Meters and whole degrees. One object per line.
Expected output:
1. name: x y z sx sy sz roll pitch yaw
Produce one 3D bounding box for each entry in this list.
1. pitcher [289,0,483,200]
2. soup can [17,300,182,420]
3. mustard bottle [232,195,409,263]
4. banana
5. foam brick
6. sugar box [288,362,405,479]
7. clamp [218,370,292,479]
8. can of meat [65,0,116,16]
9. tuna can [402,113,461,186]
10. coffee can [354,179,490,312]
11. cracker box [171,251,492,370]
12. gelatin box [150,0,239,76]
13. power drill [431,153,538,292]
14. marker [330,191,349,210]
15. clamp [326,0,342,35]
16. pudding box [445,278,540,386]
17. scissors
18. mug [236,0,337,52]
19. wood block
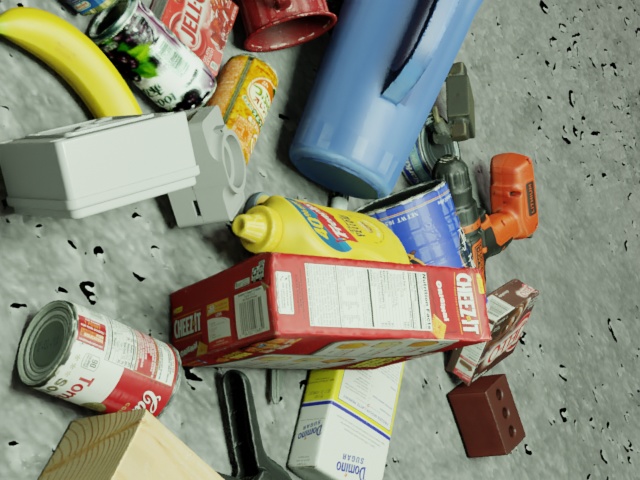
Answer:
1. pitcher: 0.065 -0.168 1.037 0.243 0.145 0.149 -68 154 -12
2. soup can: -0.162 0.092 0.790 0.102 0.069 0.068 31 57 -40
3. mustard bottle: -0.006 0.001 0.962 0.191 0.058 0.096 11 31 -48
4. banana: -0.189 -0.120 0.852 0.197 0.037 0.069 46 66 -29
5. foam brick: 0.184 0.194 1.179 0.052 0.051 0.078 -27 99 -50
6. sugar box: 0.030 0.151 1.016 0.093 0.048 0.176 38 56 -35
7. clamp: -0.059 0.197 0.903 0.171 0.039 0.120 56 47 -31
8. can of meat: -0.194 -0.245 0.865 0.083 0.058 0.102 43 49 -36
9. tuna can: 0.124 -0.100 1.212 0.086 0.034 0.086 18 65 -46
10. coffee can: 0.104 0.020 1.097 0.102 0.103 0.140 -29 101 -50
11. cracker box: 0.007 0.063 0.887 0.213 0.164 0.072 5 73 -34
12. gelatin box: -0.116 -0.197 0.962 0.073 0.030 0.089 39 51 -36
13. power drill: 0.185 -0.034 1.220 0.187 0.057 0.184 -36 126 -47
14. marker: 0.023 -0.056 1.091 0.020 0.020 0.121 35 54 -38
15. clamp: -0.001 -0.289 1.103 0.210 0.036 0.164 71 24 -14
16. pudding box: 0.194 0.101 1.194 0.113 0.039 0.090 -21 136 -48
17. scissors: -0.047 0.040 0.982 0.096 0.016 0.201 39 51 -34
18. mug: -0.040 -0.236 1.008 0.117 0.093 0.081 42 32 -84
19. wood block: -0.108 0.225 0.795 0.206 0.091 0.090 49 46 -28
